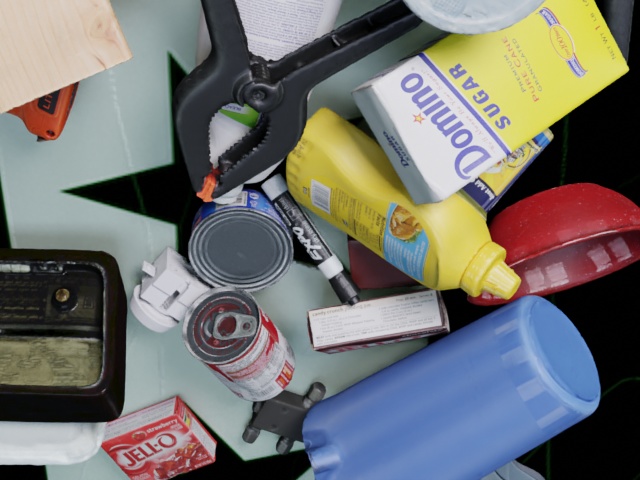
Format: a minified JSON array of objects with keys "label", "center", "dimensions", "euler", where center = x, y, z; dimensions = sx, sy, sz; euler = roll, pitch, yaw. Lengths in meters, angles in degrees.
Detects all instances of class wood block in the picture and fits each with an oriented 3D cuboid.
[{"label":"wood block","center":[-0.200,-0.195,0.658],"dimensions":[0.090,0.090,0.206],"euler":[-24,108,-7]}]

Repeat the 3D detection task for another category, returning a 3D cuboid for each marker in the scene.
[{"label":"marker","center":[-0.006,0.001,0.852],"dimensions":[0.020,0.020,0.121],"euler":[-35,89,22]}]

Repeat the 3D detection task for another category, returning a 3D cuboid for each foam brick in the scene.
[{"label":"foam brick","center":[0.062,0.003,0.870],"dimensions":[0.078,0.051,0.053],"euler":[-3,127,2]}]

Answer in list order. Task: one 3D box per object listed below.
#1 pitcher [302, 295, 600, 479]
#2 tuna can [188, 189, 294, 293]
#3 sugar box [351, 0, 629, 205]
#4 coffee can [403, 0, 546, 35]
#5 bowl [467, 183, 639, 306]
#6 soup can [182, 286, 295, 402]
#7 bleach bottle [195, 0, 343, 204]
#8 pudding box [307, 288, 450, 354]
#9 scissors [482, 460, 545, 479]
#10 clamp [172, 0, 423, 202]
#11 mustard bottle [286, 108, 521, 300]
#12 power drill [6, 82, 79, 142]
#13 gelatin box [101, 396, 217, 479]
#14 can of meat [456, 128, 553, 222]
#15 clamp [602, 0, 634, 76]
[{"label":"pitcher","center":[0.117,0.149,0.917],"dimensions":[0.243,0.149,0.145],"euler":[-35,106,30]},{"label":"tuna can","center":[-0.064,0.000,0.878],"dimensions":[0.086,0.033,0.086],"euler":[0,126,0]},{"label":"sugar box","center":[0.118,-0.108,0.729],"dimensions":[0.176,0.048,0.093],"euler":[-36,102,-18]},{"label":"coffee can","center":[0.090,-0.204,0.664],"dimensions":[0.103,0.140,0.103],"euler":[0,126,-1]},{"label":"bowl","center":[0.185,-0.001,0.838],"dimensions":[0.162,0.055,0.162],"euler":[-14,162,-5]},{"label":"soup can","center":[-0.066,0.090,0.901],"dimensions":[0.068,0.068,0.102],"euler":[-15,150,10]},{"label":"bleach bottle","center":[-0.050,-0.133,0.765],"dimensions":[0.102,0.068,0.251],"euler":[13,127,-11]},{"label":"pudding box","center":[0.050,0.069,0.896],"dimensions":[0.113,0.090,0.039],"euler":[-13,81,7]},{"label":"scissors","center":[0.193,0.210,1.043],"dimensions":[0.096,0.016,0.202],"euler":[6,126,-6]},{"label":"clamp","center":[-0.032,-0.109,0.721],"dimensions":[0.164,0.036,0.210],"euler":[11,130,-16]},{"label":"mustard bottle","center":[0.063,-0.016,0.785],"dimensions":[0.192,0.058,0.096],"euler":[35,152,21]},{"label":"power drill","center":[-0.256,-0.158,0.750],"dimensions":[0.187,0.057,0.185],"euler":[18,128,-9]},{"label":"gelatin box","center":[-0.155,0.195,1.022],"dimensions":[0.089,0.030,0.073],"euler":[-23,123,15]},{"label":"can of meat","center":[0.111,-0.077,0.794],"dimensions":[0.102,0.057,0.084],"euler":[40,94,-26]},{"label":"clamp","center":[0.212,-0.194,0.736],"dimensions":[0.171,0.039,0.120],"euler":[40,112,-21]}]
